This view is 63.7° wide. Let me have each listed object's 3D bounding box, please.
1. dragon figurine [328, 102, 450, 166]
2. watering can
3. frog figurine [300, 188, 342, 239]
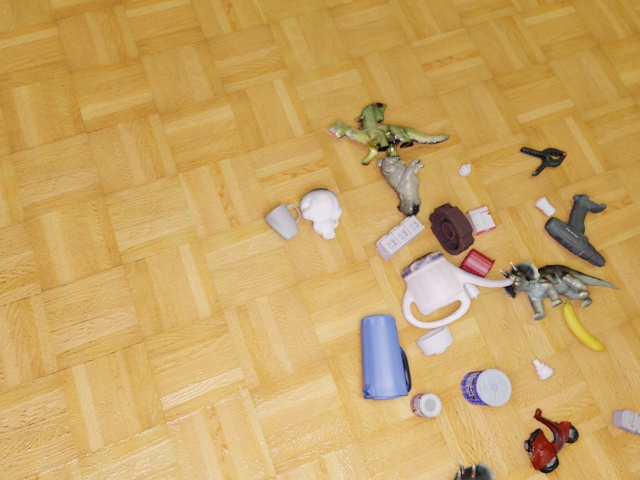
[{"bbox_3d":[0.233,-0.403,1.838,0.411,0.120,0.247,-13,65,-11],"label":"dragon figurine"},{"bbox_3d":[0.405,0.135,1.630,0.346,0.103,0.227,-30,74,11],"label":"watering can"},{"bbox_3d":[0.005,-0.085,1.695,0.137,0.120,0.163,4,58,-24],"label":"frog figurine"}]
